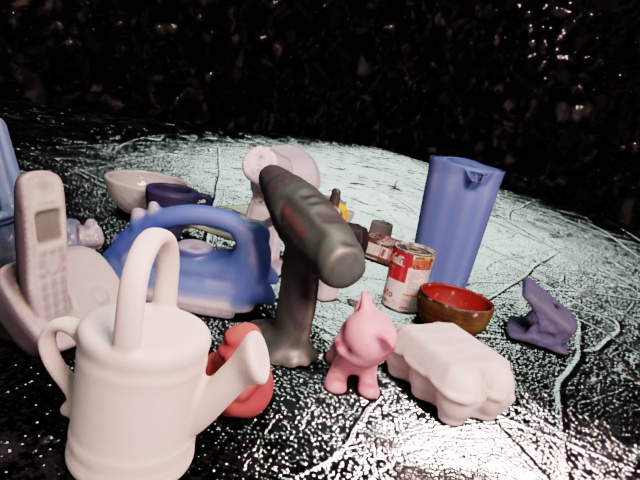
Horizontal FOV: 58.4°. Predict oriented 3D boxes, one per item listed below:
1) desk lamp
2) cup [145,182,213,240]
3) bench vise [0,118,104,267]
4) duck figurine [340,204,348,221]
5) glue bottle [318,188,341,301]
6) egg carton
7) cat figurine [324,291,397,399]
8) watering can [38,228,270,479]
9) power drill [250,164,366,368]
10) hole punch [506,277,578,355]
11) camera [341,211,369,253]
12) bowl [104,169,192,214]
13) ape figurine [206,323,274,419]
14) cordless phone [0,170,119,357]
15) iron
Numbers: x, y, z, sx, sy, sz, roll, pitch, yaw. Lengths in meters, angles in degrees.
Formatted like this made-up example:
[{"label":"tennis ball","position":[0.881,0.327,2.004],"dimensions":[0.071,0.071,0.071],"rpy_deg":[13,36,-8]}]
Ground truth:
[{"label":"desk lamp","position":[-0.086,-0.051,0.938],"dimensions":[0.117,0.213,0.203],"rpy_deg":[15,15,12]},{"label":"cup","position":[-0.255,-0.047,1.022],"dimensions":[0.118,0.095,0.091],"rpy_deg":[5,16,-22]},{"label":"bench vise","position":[-0.371,-0.045,0.689],"dimensions":[0.208,0.220,0.121],"rpy_deg":[4,17,-27]},{"label":"duck figurine","position":[0.037,-0.034,1.212],"dimensions":[0.078,0.086,0.104],"rpy_deg":[-2,20,-40]},{"label":"glue bottle","position":[0.008,0.003,0.889],"dimensions":[0.037,0.173,0.077],"rpy_deg":[-4,22,-45]},{"label":"egg carton","position":[0.148,0.149,0.663],"dimensions":[0.107,0.069,0.149],"rpy_deg":[2,18,-31]},{"label":"cat figurine","position":[0.048,0.109,0.640],"dimensions":[0.067,0.118,0.128],"rpy_deg":[11,15,-3]},{"label":"watering can","position":[-0.128,0.086,0.445],"dimensions":[0.173,0.194,0.100],"rpy_deg":[6,16,-18]},{"label":"power drill","position":[-0.034,0.032,0.685],"dimensions":[0.076,0.208,0.228],"rpy_deg":[2,18,-32]},{"label":"hole punch","position":[0.355,0.115,0.901],"dimensions":[0.101,0.091,0.109],"rpy_deg":[16,16,15]},{"label":"camera","position":[0.027,-0.009,1.087],"dimensions":[0.137,0.101,0.143],"rpy_deg":[8,16,-14]},{"label":"bowl","position":[-0.342,-0.085,1.134],"dimensions":[0.167,0.075,0.167],"rpy_deg":[11,15,-3]},{"label":"ape figurine","position":[-0.078,0.122,0.549],"dimensions":[0.076,0.092,0.077],"rpy_deg":[8,16,-14]},{"label":"cordless phone","position":[-0.269,0.016,0.609],"dimensions":[0.094,0.185,0.148],"rpy_deg":[15,15,12]},{"label":"iron","position":[-0.178,0.012,0.777],"dimensions":[0.258,0.141,0.118],"rpy_deg":[10,15,-6]}]
